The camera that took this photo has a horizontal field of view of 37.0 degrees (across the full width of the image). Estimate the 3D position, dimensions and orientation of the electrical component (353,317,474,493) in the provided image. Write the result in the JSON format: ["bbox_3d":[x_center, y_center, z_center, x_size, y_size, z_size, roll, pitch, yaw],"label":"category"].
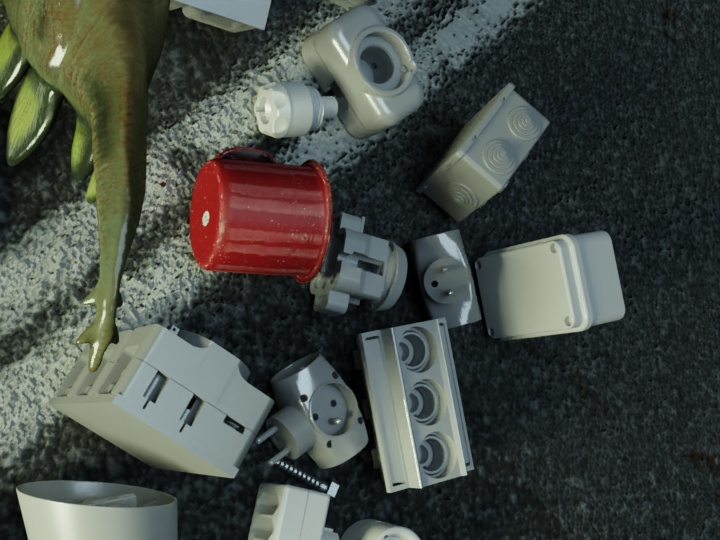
[{"bbox_3d":[0.037,0.104,0.842,0.079,0.063,0.121,-9,87,-31],"label":"electrical component"}]

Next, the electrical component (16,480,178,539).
[{"bbox_3d":[-0.167,0.164,0.696,0.099,0.099,0.064,-8,92,-31],"label":"electrical component"}]

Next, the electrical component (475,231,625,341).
[{"bbox_3d":[0.155,0.014,0.896,0.057,0.113,0.078,-9,87,-34],"label":"electrical component"}]

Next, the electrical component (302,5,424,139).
[{"bbox_3d":[0.005,-0.160,0.867,0.054,0.059,0.095,-38,102,-29],"label":"electrical component"}]

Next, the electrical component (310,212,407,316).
[{"bbox_3d":[0.000,0.000,0.841,0.057,0.058,0.078,16,75,-24],"label":"electrical component"}]

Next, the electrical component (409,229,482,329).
[{"bbox_3d":[0.070,0.009,0.870,0.043,0.079,0.077,-14,90,2],"label":"electrical component"}]

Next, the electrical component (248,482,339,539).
[{"bbox_3d":[-0.040,0.205,0.791,0.076,0.047,0.083,19,73,-26],"label":"electrical component"}]

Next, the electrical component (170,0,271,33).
[{"bbox_3d":[-0.108,-0.282,0.798,0.105,0.060,0.186,13,92,-28],"label":"electrical component"}]

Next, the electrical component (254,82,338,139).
[{"bbox_3d":[-0.048,-0.126,0.841,0.062,0.043,0.043,-8,87,-32],"label":"electrical component"}]

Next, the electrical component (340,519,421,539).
[{"bbox_3d":[0.017,0.220,0.822,0.055,0.047,0.055,5,80,-29],"label":"electrical component"}]

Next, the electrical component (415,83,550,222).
[{"bbox_3d":[0.102,-0.094,0.892,0.048,0.100,0.099,40,64,-5],"label":"electrical component"}]

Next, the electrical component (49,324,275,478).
[{"bbox_3d":[-0.130,0.083,0.697,0.089,0.150,0.061,37,67,-20],"label":"electrical component"}]

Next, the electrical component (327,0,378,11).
[{"bbox_3d":[-0.004,-0.249,0.886,0.081,0.042,0.063,21,76,-25],"label":"electrical component"}]

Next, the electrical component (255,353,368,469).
[{"bbox_3d":[-0.043,0.115,0.804,0.079,0.044,0.077,-34,100,-32],"label":"electrical component"}]
